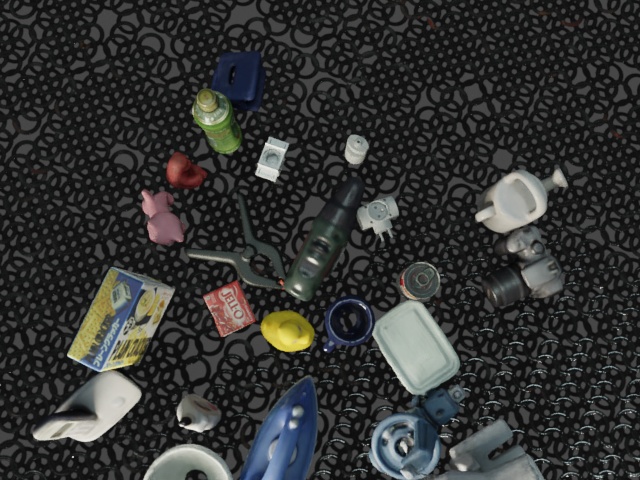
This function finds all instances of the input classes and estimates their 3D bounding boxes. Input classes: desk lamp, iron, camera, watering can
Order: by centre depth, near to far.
[{"bbox_3d":[0.287,0.415,0.991,0.203,0.213,0.118,-32,84,-5],"label":"desk lamp"},{"bbox_3d":[-0.064,0.372,1.026,0.118,0.141,0.258,19,82,2],"label":"iron"},{"bbox_3d":[0.376,-0.082,1.072,0.101,0.194,0.173,42,83,5],"label":"watering can"},{"bbox_3d":[0.379,0.060,1.099,0.137,0.101,0.143,-25,83,-4],"label":"camera"}]

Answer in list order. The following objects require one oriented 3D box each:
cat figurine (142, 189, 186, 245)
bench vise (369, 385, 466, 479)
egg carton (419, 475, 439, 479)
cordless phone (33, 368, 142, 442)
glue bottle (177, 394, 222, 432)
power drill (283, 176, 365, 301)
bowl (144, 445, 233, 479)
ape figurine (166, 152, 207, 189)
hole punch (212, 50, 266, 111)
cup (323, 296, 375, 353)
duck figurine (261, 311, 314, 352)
[{"bbox_3d":[-0.303,-0.040,1.089,0.067,0.117,0.128,-28,83,-5],"label":"cat figurine"},{"bbox_3d":[0.169,0.330,0.997,0.121,0.219,0.207,29,82,3],"label":"bench vise"},{"bbox_3d":[0.180,0.502,1.049,0.150,0.069,0.107,-27,83,-5],"label":"egg carton"},{"bbox_3d":[-0.408,0.294,1.006,0.094,0.185,0.147,45,84,5],"label":"cordless phone"},{"bbox_3d":[-0.223,0.312,1.014,0.078,0.173,0.037,27,82,3],"label":"glue bottle"},{"bbox_3d":[0.010,0.004,1.045,0.075,0.208,0.230,28,82,3],"label":"power drill"},{"bbox_3d":[-0.234,0.454,1.044,0.167,0.074,0.167,0,82,-1],"label":"bowl"},{"bbox_3d":[-0.268,-0.139,1.117,0.076,0.092,0.078,-21,83,-4],"label":"ape figurine"},{"bbox_3d":[-0.165,-0.319,1.144,0.101,0.091,0.109,7,82,0],"label":"hole punch"},{"bbox_3d":[0.046,0.163,1.081,0.091,0.095,0.118,38,83,4],"label":"cup"},{"bbox_3d":[-0.062,0.172,1.081,0.104,0.086,0.077,18,82,1],"label":"duck figurine"}]
